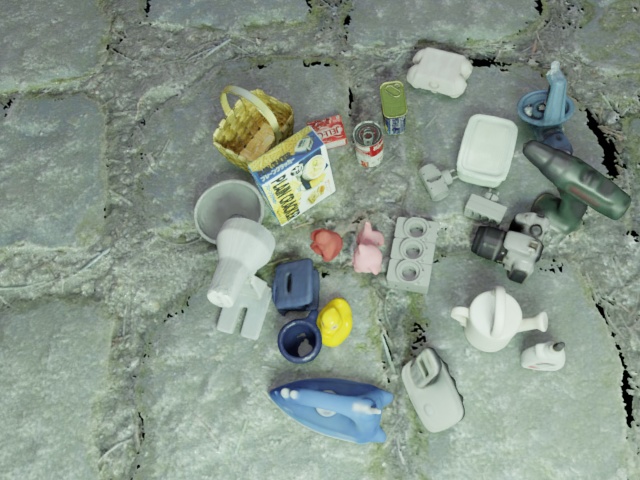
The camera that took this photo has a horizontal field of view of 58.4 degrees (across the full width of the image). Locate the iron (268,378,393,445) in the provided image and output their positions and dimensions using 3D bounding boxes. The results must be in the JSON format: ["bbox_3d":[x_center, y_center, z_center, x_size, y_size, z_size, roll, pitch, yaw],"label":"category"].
[{"bbox_3d":[0.008,0.318,1.116,0.258,0.141,0.119,8,69,11],"label":"iron"}]

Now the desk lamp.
[{"bbox_3d":[-0.164,0.083,1.195,0.117,0.214,0.203,11,70,12],"label":"desk lamp"}]

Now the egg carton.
[{"bbox_3d":[0.294,-0.412,1.412,0.150,0.069,0.107,18,72,14],"label":"egg carton"}]

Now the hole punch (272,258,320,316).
[{"bbox_3d":[-0.055,0.101,1.240,0.101,0.091,0.108,-3,68,7],"label":"hole punch"}]

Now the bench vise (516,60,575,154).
[{"bbox_3d":[0.516,-0.272,1.245,0.121,0.220,0.207,-29,67,-4],"label":"bench vise"}]

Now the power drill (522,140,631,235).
[{"bbox_3d":[0.506,-0.099,1.182,0.229,0.209,0.076,31,75,18],"label":"power drill"}]

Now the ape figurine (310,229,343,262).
[{"bbox_3d":[0.012,0.005,1.269,0.076,0.092,0.078,-12,67,3],"label":"ape figurine"}]

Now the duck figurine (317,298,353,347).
[{"bbox_3d":[0.028,0.167,1.205,0.077,0.086,0.104,15,71,13],"label":"duck figurine"}]

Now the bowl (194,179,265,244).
[{"bbox_3d":[-0.202,-0.052,1.330,0.167,0.075,0.167,-3,68,7],"label":"bowl"}]

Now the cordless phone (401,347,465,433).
[{"bbox_3d":[0.217,0.279,1.081,0.094,0.185,0.147,-26,67,-3],"label":"cordless phone"}]

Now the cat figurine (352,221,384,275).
[{"bbox_3d":[0.103,0.022,1.236,0.067,0.118,0.128,1,68,8],"label":"cat figurine"}]

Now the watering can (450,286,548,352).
[{"bbox_3d":[0.347,0.148,1.112,0.173,0.194,0.101,-14,67,2],"label":"watering can"}]

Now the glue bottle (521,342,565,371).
[{"bbox_3d":[0.433,0.216,1.084,0.078,0.173,0.037,0,68,8],"label":"glue bottle"}]

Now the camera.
[{"bbox_3d":[0.401,0.000,1.215,0.136,0.101,0.143,19,72,15],"label":"camera"}]

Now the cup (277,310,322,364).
[{"bbox_3d":[-0.030,0.206,1.192,0.091,0.095,0.118,22,73,16],"label":"cup"}]
